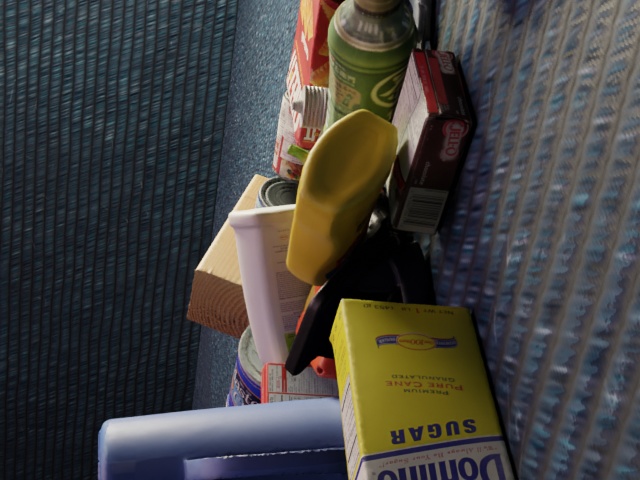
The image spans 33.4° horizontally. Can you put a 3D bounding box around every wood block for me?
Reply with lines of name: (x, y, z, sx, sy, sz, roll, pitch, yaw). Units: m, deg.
wood block: (-0.083, 0.020, 1.343, 0.205, 0.091, 0.090, -63, -9, -49)

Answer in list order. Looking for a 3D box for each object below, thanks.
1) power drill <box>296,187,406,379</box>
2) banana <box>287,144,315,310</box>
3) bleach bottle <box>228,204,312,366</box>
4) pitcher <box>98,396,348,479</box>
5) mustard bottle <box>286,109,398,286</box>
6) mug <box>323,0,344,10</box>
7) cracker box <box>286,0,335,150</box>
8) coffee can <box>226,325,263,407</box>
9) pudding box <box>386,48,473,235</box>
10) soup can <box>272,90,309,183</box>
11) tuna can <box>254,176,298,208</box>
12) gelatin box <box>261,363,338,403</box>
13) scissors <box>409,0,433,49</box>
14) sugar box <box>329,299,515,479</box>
power drill: (0.028, 0.033, 1.001, 0.184, 0.057, 0.188, -120, 37, -64)
banana: (0.009, -0.003, 1.105, 0.037, 0.070, 0.198, -14, -78, -64)
bleach bottle: (-0.036, 0.090, 1.151, 0.068, 0.102, 0.251, 2, 98, 57)
pitcher: (-0.077, 0.210, 0.970, 0.145, 0.242, 0.149, -106, 18, -57)
mustard bottle: (0.011, -0.015, 0.848, 0.096, 0.058, 0.192, -57, -8, -27)
mug: (0.042, -0.266, 1.003, 0.117, 0.093, 0.081, -54, 7, 2)
cracker box: (0.012, -0.229, 1.172, 0.164, 0.072, 0.214, -98, 15, -54)
coffee can: (-0.054, 0.168, 1.273, 0.140, 0.102, 0.103, 107, 165, -52)
pudding box: (0.079, -0.075, 0.809, 0.090, 0.039, 0.114, -93, 14, -46)
soup can: (-0.019, -0.129, 1.312, 0.068, 0.068, 0.102, -102, 20, -60)
tuna can: (-0.038, -0.042, 1.330, 0.086, 0.086, 0.034, -96, 16, -48)
gelatin box: (-0.016, 0.166, 1.089, 0.030, 0.089, 0.073, 109, 163, -55)
scissors: (0.082, -0.185, 0.906, 0.096, 0.016, 0.202, -144, 59, -81)
sugar box: (0.061, 0.112, 0.660, 0.176, 0.093, 0.048, -99, 16, -52)
